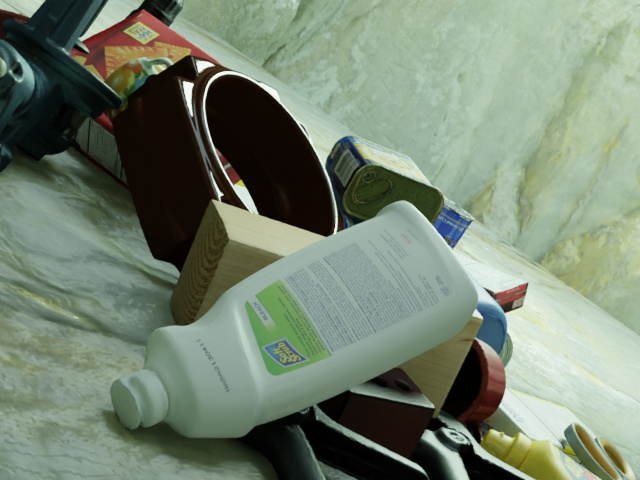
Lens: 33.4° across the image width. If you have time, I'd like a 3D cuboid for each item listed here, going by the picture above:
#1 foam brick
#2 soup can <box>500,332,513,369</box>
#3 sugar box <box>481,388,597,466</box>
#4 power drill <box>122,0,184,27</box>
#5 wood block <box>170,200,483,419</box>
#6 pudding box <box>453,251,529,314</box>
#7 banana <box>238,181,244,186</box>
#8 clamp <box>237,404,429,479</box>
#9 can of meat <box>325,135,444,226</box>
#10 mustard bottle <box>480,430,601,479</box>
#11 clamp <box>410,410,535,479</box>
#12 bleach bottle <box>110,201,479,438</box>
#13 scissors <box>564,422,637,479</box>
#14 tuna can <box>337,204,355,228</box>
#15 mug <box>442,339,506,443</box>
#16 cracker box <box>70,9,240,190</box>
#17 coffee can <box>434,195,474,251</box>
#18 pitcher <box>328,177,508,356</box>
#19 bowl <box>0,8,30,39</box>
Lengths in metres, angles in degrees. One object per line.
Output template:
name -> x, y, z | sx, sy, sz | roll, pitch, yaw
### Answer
foam brick -> 0.031, 0.119, 0.749 | 0.078, 0.051, 0.053 | 15, 18, -33
soup can -> 0.176, 0.109, 1.236 | 0.068, 0.068, 0.102 | 30, 11, -19
sugar box -> 0.206, 0.188, 1.020 | 0.175, 0.048, 0.093 | 20, 19, -42
power drill -> -0.179, -0.192, 1.303 | 0.187, 0.184, 0.057 | 40, 6, -11
wood block -> 0.003, 0.052, 0.804 | 0.205, 0.091, 0.090 | 18, 15, -20
pudding box -> 0.172, 0.051, 1.236 | 0.114, 0.039, 0.089 | 25, 19, 32
banana -> -0.092, -0.052, 1.284 | 0.069, 0.037, 0.198 | 48, 5, -23
clamp -> -0.011, 0.120, 0.673 | 0.120, 0.039, 0.172 | 14, 23, -50
can of meat -> 0.061, -0.056, 1.058 | 0.102, 0.057, 0.084 | 19, 22, -25
mustard bottle -> 0.214, 0.216, 0.868 | 0.191, 0.058, 0.096 | 34, 7, 7
clamp -> 0.093, 0.165, 0.798 | 0.210, 0.036, 0.164 | 35, 16, 34
bleach bottle -> -0.018, 0.052, 0.657 | 0.250, 0.068, 0.103 | -18, 61, -39
scissors -> 0.293, 0.247, 0.960 | 0.202, 0.016, 0.096 | 53, 21, 22
tuna can -> -0.007, 0.001, 1.035 | 0.086, 0.086, 0.033 | 42, 0, 40
mug -> 0.117, 0.131, 0.927 | 0.081, 0.093, 0.117 | 24, 43, -62
cracker box -> -0.166, -0.134, 1.095 | 0.214, 0.072, 0.163 | 36, 49, 19
coffee can -> 0.111, 0.004, 1.327 | 0.102, 0.140, 0.103 | 32, 10, -6
pitcher -> 0.079, 0.039, 1.101 | 0.149, 0.145, 0.243 | -1, 32, -32
bowl -> -0.334, -0.186, 1.025 | 0.162, 0.055, 0.162 | 13, 19, -5
